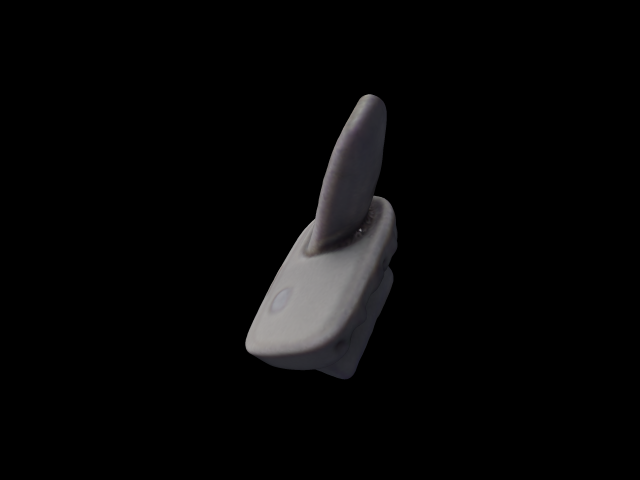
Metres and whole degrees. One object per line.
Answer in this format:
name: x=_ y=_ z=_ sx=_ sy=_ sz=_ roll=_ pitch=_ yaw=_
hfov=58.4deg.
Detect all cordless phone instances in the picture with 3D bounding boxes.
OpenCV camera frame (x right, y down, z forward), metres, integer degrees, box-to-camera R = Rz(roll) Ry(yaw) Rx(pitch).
cordless phone: x=0.004 y=0.001 z=0.400 sx=0.094 sy=0.185 sz=0.148 roll=15 pitch=55 yaw=12
